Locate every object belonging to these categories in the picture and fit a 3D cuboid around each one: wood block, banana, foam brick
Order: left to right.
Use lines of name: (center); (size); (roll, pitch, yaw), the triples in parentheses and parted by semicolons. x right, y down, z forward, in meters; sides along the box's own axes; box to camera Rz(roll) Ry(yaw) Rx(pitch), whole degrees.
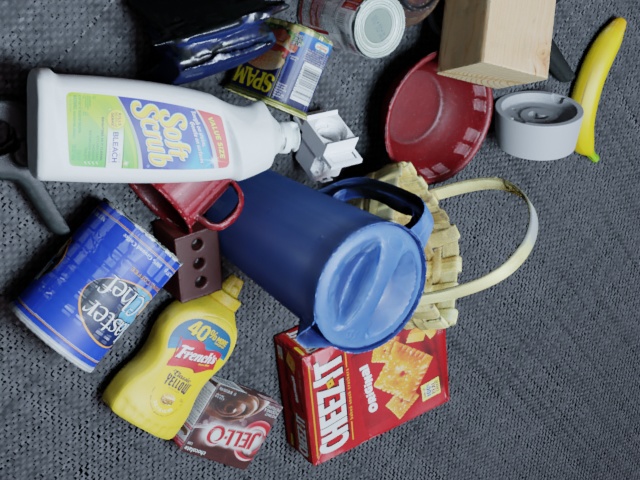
foam brick: (-0.139, 0.016, 1.125); (0.052, 0.051, 0.078); (-19, 120, -29)
wood block: (0.199, -0.280, 1.171); (0.090, 0.090, 0.206); (8, 86, -29)
banana: (0.360, -0.197, 1.413); (0.069, 0.037, 0.198); (-16, 121, -49)

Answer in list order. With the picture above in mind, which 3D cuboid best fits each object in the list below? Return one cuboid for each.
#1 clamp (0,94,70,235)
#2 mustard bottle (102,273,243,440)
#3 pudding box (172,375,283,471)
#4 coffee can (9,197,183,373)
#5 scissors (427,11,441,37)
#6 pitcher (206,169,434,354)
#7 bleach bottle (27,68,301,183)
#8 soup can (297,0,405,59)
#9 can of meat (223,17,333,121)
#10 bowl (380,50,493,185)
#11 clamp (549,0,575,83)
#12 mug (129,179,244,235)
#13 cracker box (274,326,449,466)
clamp: (-0.276, -0.074, 0.992); (0.171, 0.039, 0.120); (17, 93, -36)
mustard bottle: (-0.145, 0.118, 1.162); (0.096, 0.058, 0.191); (38, 85, -37)
pudding box: (-0.109, 0.212, 1.243); (0.113, 0.039, 0.090); (29, 92, -41)
coffee can: (-0.218, 0.044, 1.045); (0.140, 0.103, 0.102); (-50, 130, -8)
scissors: (0.180, -0.230, 1.275); (0.096, 0.016, 0.201); (-41, 129, -15)
pitcher: (-0.007, 0.001, 1.089); (0.148, 0.243, 0.145); (-3, 111, -36)
bleach bottle: (-0.138, -0.104, 0.985); (0.250, 0.068, 0.102); (-2, 101, -23)
soup can: (0.032, -0.231, 1.108); (0.068, 0.102, 0.068); (-15, 118, -31)
can of meat: (-0.041, -0.176, 1.080); (0.057, 0.102, 0.084); (19, 96, -41)
bowl: (0.124, -0.148, 1.244); (0.161, 0.055, 0.162); (-15, 118, -31)
clamp: (0.263, -0.279, 1.295); (0.209, 0.036, 0.165); (-2, 109, -43)
mug: (-0.127, -0.058, 1.065); (0.081, 0.117, 0.093); (-47, 167, -16)
cracker box: (0.058, 0.162, 1.323); (0.213, 0.072, 0.164); (-21, 121, -27)
